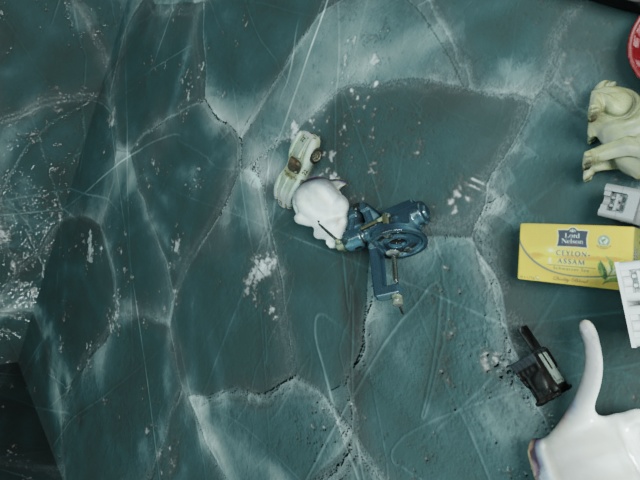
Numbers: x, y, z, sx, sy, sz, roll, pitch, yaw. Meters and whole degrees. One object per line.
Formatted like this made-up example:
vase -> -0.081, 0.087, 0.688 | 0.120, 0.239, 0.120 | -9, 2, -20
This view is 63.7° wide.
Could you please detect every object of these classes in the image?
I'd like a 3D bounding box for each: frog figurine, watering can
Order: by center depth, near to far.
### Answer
watering can -> 0.408, 0.302, 0.754 | 0.221, 0.105, 0.350 | -36, 79, 33
frog figurine -> 0.004, -0.059, 1.170 | 0.137, 0.121, 0.162 | -14, 65, 21
